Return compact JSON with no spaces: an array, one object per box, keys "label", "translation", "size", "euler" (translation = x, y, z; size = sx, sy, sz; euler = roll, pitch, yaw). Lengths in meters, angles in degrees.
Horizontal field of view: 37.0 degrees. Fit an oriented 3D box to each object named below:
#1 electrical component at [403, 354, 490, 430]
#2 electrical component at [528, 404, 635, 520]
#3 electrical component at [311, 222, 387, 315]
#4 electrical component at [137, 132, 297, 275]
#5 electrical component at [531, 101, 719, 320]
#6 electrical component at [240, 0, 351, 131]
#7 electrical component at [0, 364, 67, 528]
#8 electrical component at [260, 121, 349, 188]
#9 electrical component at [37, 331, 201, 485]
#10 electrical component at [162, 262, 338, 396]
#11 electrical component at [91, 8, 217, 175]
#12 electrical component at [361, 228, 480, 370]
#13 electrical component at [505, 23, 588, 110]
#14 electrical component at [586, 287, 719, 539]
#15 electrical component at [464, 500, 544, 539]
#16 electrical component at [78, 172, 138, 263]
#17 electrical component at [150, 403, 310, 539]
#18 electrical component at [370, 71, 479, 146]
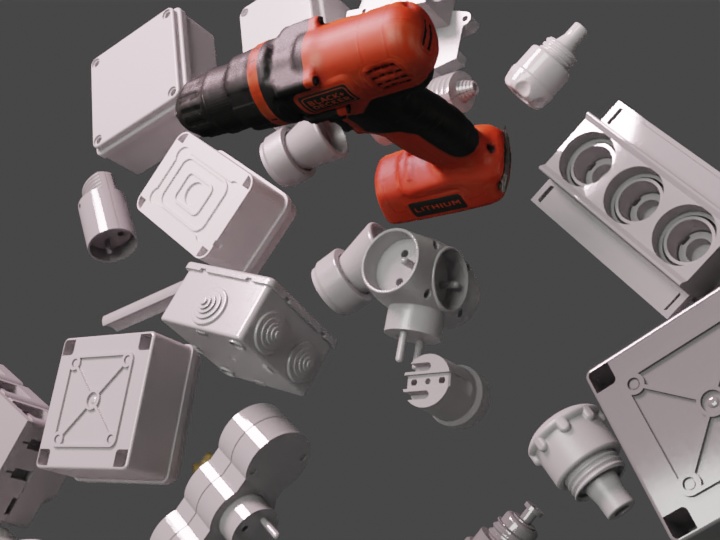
[{"label":"electrical component","translation":[0.053,0.075,0.672],"size":[0.040,0.046,0.040],"euler":[-17,60,31]},{"label":"electrical component","translation":[0.128,0.109,0.601],"size":[0.048,0.048,0.062],"euler":[-43,56,14]},{"label":"electrical component","translation":[0.000,0.000,0.750],"size":[0.055,0.045,0.045],"euler":[-36,52,20]},{"label":"electrical component","translation":[-0.114,-0.050,0.853],"size":[0.113,0.057,0.078],"euler":[35,93,42]},{"label":"electrical component","translation":[0.169,-0.032,0.621],"size":[0.078,0.063,0.121],"euler":[-49,49,9]},{"label":"electrical component","translation":[-0.048,-0.170,0.858],"size":[0.078,0.057,0.113],"euler":[-25,56,27]},{"label":"electrical component","translation":[-0.314,0.142,0.916],"size":[0.150,0.062,0.089],"euler":[27,87,42]},{"label":"electrical component","translation":[-0.043,-0.094,0.827],"size":[0.055,0.045,0.045],"euler":[-28,55,25]},{"label":"electrical component","translation":[-0.188,0.108,0.837],"size":[0.109,0.056,0.108],"euler":[-7,66,36]},{"label":"electrical component","translation":[-0.079,0.043,0.756],"size":[0.100,0.099,0.048],"euler":[10,63,40]},{"label":"electrical component","translation":[-0.182,-0.159,0.958],"size":[0.109,0.056,0.108],"euler":[-26,56,26]},{"label":"electrical component","translation":[0.037,0.023,0.688],"size":[0.044,0.077,0.079],"euler":[-1,70,37]},{"label":"electrical component","translation":[0.128,-0.139,0.723],"size":[0.061,0.035,0.035],"euler":[-48,49,6]},{"label":"electrical component","translation":[0.192,0.075,0.558],"size":[0.109,0.056,0.108],"euler":[-37,51,19]},{"label":"electrical component","translation":[0.077,0.166,0.616],"size":[0.078,0.040,0.040],"euler":[-53,48,5]},{"label":"electrical component","translation":[-0.226,-0.051,0.950],"size":[0.043,0.043,0.081],"euler":[-37,51,18]},{"label":"electrical component","translation":[-0.080,0.166,0.729],"size":[0.074,0.052,0.138],"euler":[39,96,42]},{"label":"electrical component","translation":[0.047,-0.120,0.770],"size":[0.081,0.043,0.043],"euler":[-12,62,33]}]
